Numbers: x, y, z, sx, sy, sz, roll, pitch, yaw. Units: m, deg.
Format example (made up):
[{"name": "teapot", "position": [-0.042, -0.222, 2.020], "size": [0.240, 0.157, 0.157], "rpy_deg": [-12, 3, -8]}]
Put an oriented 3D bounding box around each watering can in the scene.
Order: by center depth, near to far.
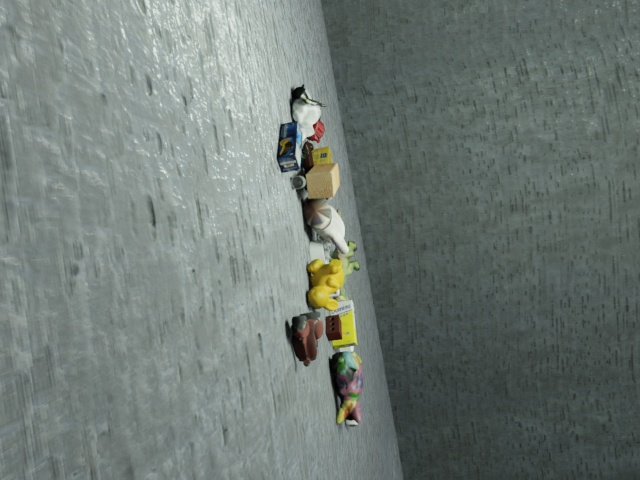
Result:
[{"name": "watering can", "position": [0.006, -0.096, 1.911], "size": [0.104, 0.355, 0.220], "rpy_deg": [-33, -36, 7]}]

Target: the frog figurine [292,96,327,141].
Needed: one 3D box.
[{"name": "frog figurine", "position": [-0.060, -0.462, 1.974], "size": [0.123, 0.157, 0.139], "rpy_deg": [28, 19, 14]}]

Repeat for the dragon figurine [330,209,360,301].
[{"name": "dragon figurine", "position": [0.076, 0.081, 2.164], "size": [0.122, 0.409, 0.244], "rpy_deg": [-11, 3, 18]}]
